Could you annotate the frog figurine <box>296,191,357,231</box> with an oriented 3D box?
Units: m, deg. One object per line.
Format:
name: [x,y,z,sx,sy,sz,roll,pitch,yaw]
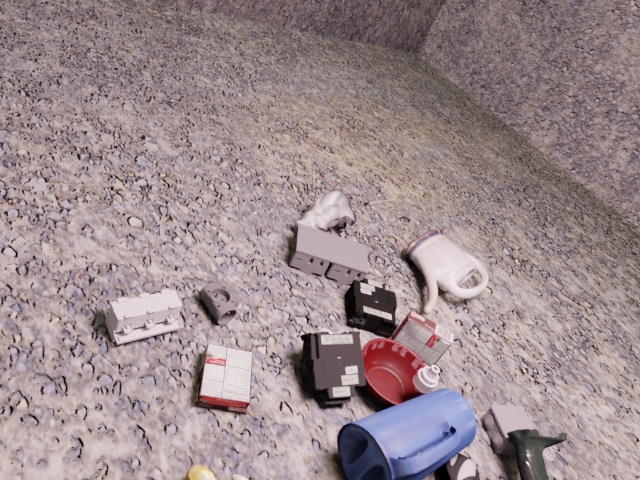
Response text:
frog figurine: [0.004,-0.069,1.372,0.160,0.122,0.138,-5,12,-26]

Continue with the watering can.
watering can: [0.320,0.078,1.387,0.350,0.102,0.227,-15,51,-45]
